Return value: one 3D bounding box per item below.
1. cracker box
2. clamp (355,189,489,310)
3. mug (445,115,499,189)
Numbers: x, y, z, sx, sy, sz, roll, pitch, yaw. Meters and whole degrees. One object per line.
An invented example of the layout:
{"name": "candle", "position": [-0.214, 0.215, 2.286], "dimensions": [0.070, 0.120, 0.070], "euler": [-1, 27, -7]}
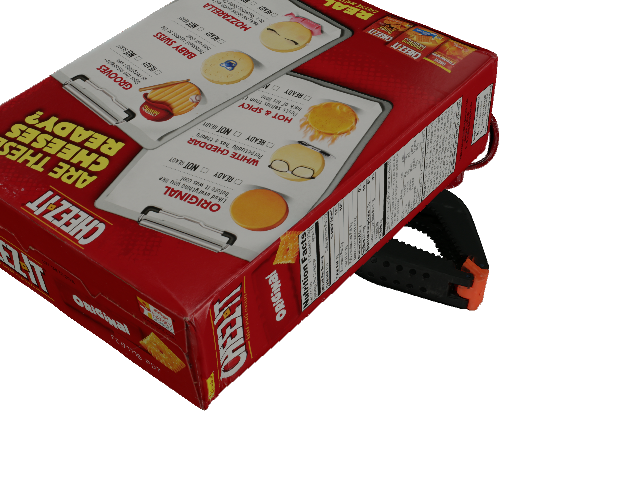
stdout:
{"name": "cracker box", "position": [-0.043, -0.042, 0.511], "dimensions": [0.164, 0.072, 0.213], "euler": [29, 53, 28]}
{"name": "clamp", "position": [0.024, -0.021, 0.709], "dimensions": [0.164, 0.036, 0.210], "euler": [-22, 48, -25]}
{"name": "mug", "position": [0.103, -0.092, 0.966], "dimensions": [0.117, 0.081, 0.093], "euler": [1, 15, 2]}
